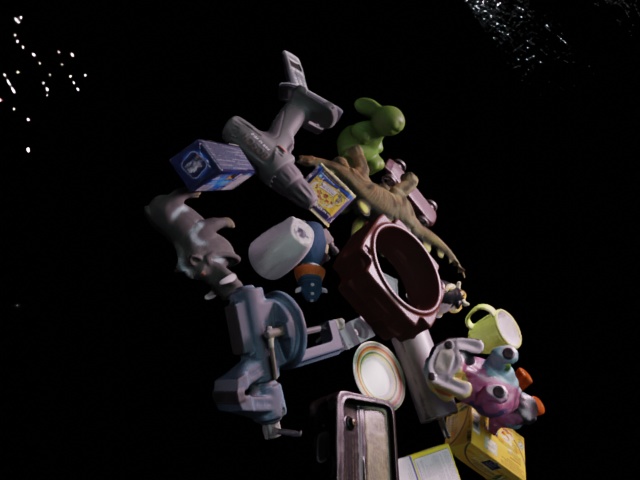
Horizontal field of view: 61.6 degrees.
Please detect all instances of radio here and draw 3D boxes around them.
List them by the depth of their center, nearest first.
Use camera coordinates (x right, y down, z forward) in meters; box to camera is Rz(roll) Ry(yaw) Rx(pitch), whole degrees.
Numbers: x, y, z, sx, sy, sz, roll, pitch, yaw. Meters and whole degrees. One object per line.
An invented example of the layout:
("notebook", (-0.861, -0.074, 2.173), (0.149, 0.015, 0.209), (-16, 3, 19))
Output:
("radio", (0.051, 0.350, 0.809), (0.131, 0.073, 0.230), (27, 45, -31))

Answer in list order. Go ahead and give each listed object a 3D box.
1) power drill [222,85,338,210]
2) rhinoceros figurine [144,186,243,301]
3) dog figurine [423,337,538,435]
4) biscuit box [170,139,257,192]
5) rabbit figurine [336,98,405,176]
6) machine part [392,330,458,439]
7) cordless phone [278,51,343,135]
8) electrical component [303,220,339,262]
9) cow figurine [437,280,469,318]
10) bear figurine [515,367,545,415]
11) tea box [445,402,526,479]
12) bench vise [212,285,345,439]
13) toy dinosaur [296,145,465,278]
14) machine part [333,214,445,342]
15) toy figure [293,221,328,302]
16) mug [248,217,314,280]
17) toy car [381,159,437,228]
("power drill", (-0.053, -0.184, 1.022), (0.232, 0.086, 0.207), (34, 70, 9))
("rhinoceros figurine", (-0.185, 0.006, 0.820), (0.190, 0.073, 0.112), (51, 37, -4))
("dog figurine", (0.293, 0.275, 0.976), (0.219, 0.192, 0.108), (64, 39, -48))
("biscuit box", (-0.167, -0.119, 0.874), (0.063, 0.059, 0.202), (56, 10, 0))
("rabbit figurine", (0.131, -0.254, 1.258), (0.121, 0.170, 0.159), (22, 50, -35))
("machine part", (0.199, 0.257, 1.028), (0.079, 0.079, 0.243), (4, 59, -44))
("cordless phone", (-0.031, -0.346, 1.233), (0.146, 0.089, 0.184), (19, 46, -36))
("electrical component", (-0.002, -0.003, 1.056), (0.094, 0.021, 0.063), (54, 38, 1))
("cow figurine", (0.279, 0.124, 1.193), (0.167, 0.098, 0.068), (6, 52, -43))
("bear figurine", (0.350, 0.297, 1.118), (0.195, 0.132, 0.120), (44, 22, -20))
("tea box", (0.327, 0.401, 1.060), (0.169, 0.068, 0.098), (41, 41, -18))
("bench vise", (-0.046, 0.171, 0.810), (0.240, 0.129, 0.223), (-6, 70, -43))
("toy dinosaur", (0.151, -0.062, 1.200), (0.471, 0.105, 0.198), (25, 54, -19))
("machine part", (0.134, 0.067, 0.992), (0.201, 0.087, 0.201), (48, 36, -8))
("toy figure", (-0.016, 0.042, 0.976), (0.057, 0.064, 0.154), (55, 32, -62))
("mug", (-0.057, 0.003, 0.927), (0.080, 0.107, 0.109), (40, 42, -20))
("toy car", (0.220, -0.113, 1.341), (0.202, 0.053, 0.089), (47, 49, -15))
